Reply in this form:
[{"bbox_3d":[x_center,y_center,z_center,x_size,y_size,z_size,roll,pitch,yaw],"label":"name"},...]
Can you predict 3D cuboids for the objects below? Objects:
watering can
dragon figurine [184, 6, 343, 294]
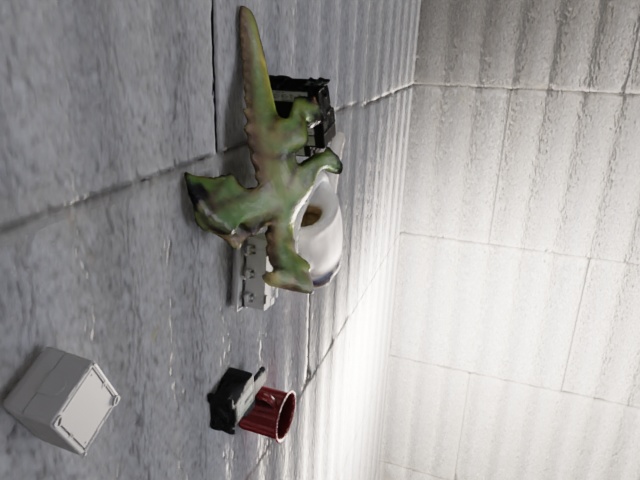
[{"bbox_3d":[0.003,-0.053,1.058,0.356,0.104,0.219,-65,157,-43],"label":"watering can"},{"bbox_3d":[-0.092,-0.104,0.736,0.247,0.121,0.404,-47,119,-45],"label":"dragon figurine"}]
